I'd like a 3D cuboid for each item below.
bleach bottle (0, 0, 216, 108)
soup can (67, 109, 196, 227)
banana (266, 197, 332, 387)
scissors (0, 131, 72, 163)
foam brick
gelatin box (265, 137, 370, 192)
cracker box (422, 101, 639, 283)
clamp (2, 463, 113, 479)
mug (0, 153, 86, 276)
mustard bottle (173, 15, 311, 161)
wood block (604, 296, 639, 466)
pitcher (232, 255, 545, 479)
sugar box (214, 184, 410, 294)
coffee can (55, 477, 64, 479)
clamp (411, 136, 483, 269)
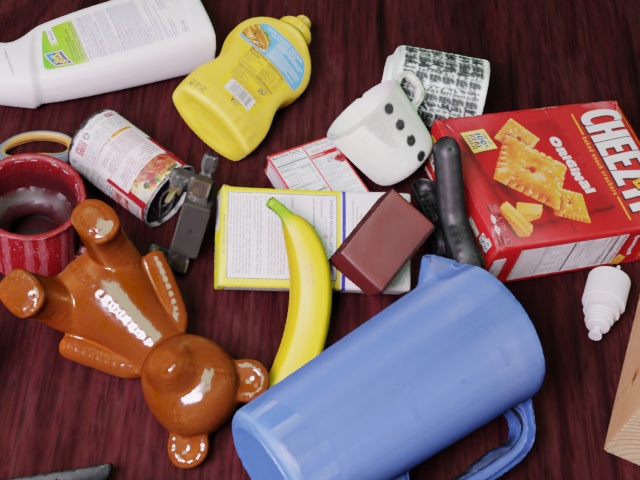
[{"bbox_3d":[-0.238,-0.192,1.077,0.250,0.068,0.103,-17,59,-19],"label":"bleach bottle"},{"bbox_3d":[-0.176,-0.068,0.995,0.102,0.069,0.068,36,56,15],"label":"soup can"},{"bbox_3d":[-0.022,0.065,0.918,0.069,0.037,0.198,5,82,-23],"label":"banana"},{"bbox_3d":[-0.322,-0.055,0.989,0.201,0.016,0.096,-16,60,-21],"label":"scissors"},{"bbox_3d":[0.053,0.003,0.936,0.051,0.053,0.078,41,76,-4],"label":"foam brick"},{"bbox_3d":[-0.002,-0.053,1.043,0.073,0.030,0.089,-22,62,-22],"label":"gelatin box"},{"bbox_3d":[0.229,-0.052,1.062,0.213,0.072,0.164,-9,57,-18],"label":"cracker box"},{"bbox_3d":[-0.270,0.192,0.800,0.164,0.036,0.209,38,64,-3],"label":"clamp"},{"bbox_3d":[-0.240,-0.012,0.934,0.117,0.082,0.093,13,54,-1],"label":"mug"},{"bbox_3d":[-0.062,-0.173,1.093,0.096,0.058,0.191,44,54,-11],"label":"mustard bottle"},{"bbox_3d":[0.331,0.102,0.960,0.090,0.091,0.206,22,54,6],"label":"wood block"},{"bbox_3d":[0.059,0.137,0.867,0.242,0.145,0.149,-29,47,-24],"label":"pitcher"},{"bbox_3d":[-0.006,0.001,0.975,0.176,0.048,0.093,3,82,-12],"label":"sugar box"},{"bbox_3d":[-0.132,0.236,0.764,0.140,0.103,0.102,13,53,-2],"label":"coffee can"},{"bbox_3d":[0.122,-0.008,0.982,0.039,0.120,0.171,-13,66,-5],"label":"clamp"}]
